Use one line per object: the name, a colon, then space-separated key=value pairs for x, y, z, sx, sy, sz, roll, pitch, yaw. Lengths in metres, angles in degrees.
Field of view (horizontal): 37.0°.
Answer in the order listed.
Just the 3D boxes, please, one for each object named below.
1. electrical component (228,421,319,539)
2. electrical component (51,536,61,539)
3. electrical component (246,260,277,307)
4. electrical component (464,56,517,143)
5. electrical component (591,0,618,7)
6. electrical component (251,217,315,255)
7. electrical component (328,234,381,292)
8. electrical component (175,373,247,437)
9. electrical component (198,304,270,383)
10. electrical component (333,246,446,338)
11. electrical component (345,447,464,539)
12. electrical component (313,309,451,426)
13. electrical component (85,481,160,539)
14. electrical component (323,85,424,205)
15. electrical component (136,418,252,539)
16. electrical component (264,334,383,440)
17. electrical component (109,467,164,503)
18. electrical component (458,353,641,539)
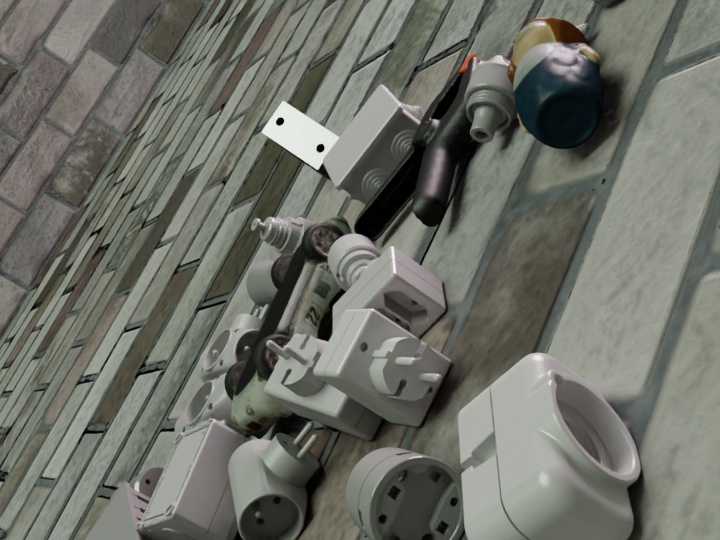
electrical component: x=-0.054 y=0.138 z=0.731 sx=0.079 sy=0.043 sz=0.077 roll=-52 pitch=20 yaw=8
electrical component: x=-0.220 y=0.234 z=0.748 sx=0.042 sy=0.064 sz=0.081 roll=-43 pitch=25 yaw=33
electrical component: x=-0.069 y=0.013 z=0.963 sx=0.065 sy=0.044 sz=0.044 roll=-1 pitch=57 yaw=60
electrical component: x=0.097 y=-0.122 z=0.790 sx=0.043 sy=0.043 sz=0.062 roll=-26 pitch=37 yaw=54
electrical component: x=0.165 y=-0.220 z=0.760 sx=0.043 sy=0.062 sz=0.043 roll=-46 pitch=22 yaw=25
electrical component: x=-0.060 y=-0.028 z=0.959 sx=0.040 sy=0.078 sz=0.040 roll=-41 pitch=39 yaw=44
electrical component: x=0.000 y=0.000 z=0.825 sx=0.040 sy=0.040 sz=0.078 roll=-53 pitch=21 yaw=8
electrical component: x=-0.118 y=0.132 z=0.882 sx=0.077 sy=0.044 sz=0.079 roll=-42 pitch=25 yaw=33
electrical component: x=-0.100 y=0.065 z=0.946 sx=0.077 sy=0.044 sz=0.079 roll=-24 pitch=38 yaw=55
electrical component: x=0.019 y=0.016 z=0.748 sx=0.065 sy=0.047 sz=0.076 roll=-47 pitch=22 yaw=23
electrical component: x=0.023 y=0.122 z=0.568 sx=0.055 sy=0.055 sz=0.047 roll=-59 pitch=17 yaw=-9
electrical component: x=0.022 y=0.059 z=0.648 sx=0.047 sy=0.066 sz=0.077 roll=-62 pitch=21 yaw=-16
electrical component: x=-0.172 y=0.249 z=0.801 sx=0.105 sy=0.060 sz=0.186 roll=-56 pitch=20 yaw=0
electrical component: x=0.017 y=-0.104 z=0.935 sx=0.099 sy=0.048 sz=0.099 roll=-52 pitch=20 yaw=11
electrical component: x=-0.111 y=0.158 z=0.802 sx=0.062 sy=0.061 sz=0.096 roll=-30 pitch=32 yaw=51
electrical component: x=-0.031 y=0.067 z=0.711 sx=0.083 sy=0.076 sz=0.047 roll=10 pitch=66 yaw=50
electrical component: x=-0.186 y=0.199 z=0.931 sx=0.055 sy=0.045 sz=0.045 roll=-37 pitch=27 yaw=41
electrical component: x=0.084 y=0.086 z=0.483 sx=0.059 sy=0.054 sz=0.095 roll=-45 pitch=23 yaw=28
